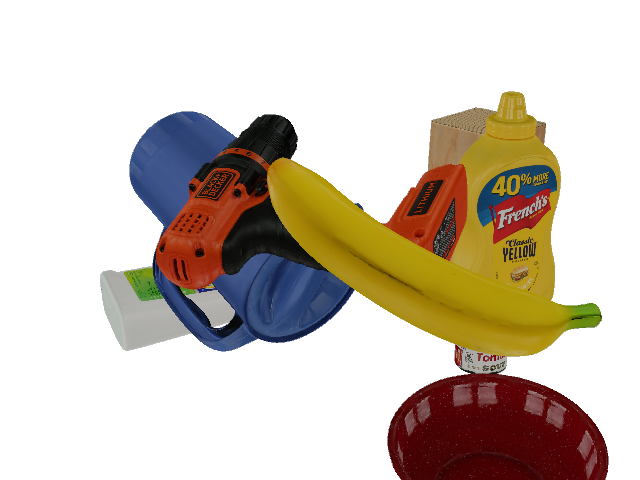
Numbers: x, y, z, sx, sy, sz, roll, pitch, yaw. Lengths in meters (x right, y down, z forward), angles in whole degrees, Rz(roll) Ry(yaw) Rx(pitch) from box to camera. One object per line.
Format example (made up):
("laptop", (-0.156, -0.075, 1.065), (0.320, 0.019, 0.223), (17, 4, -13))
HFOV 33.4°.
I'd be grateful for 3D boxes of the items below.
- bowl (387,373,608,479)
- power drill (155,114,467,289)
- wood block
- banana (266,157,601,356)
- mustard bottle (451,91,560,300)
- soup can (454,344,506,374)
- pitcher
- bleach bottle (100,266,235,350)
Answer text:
("bowl", (0.130, 0.171, 0.802), (0.162, 0.055, 0.162), (-1, 34, 0))
("power drill", (0.002, -0.025, 0.735), (0.188, 0.057, 0.184), (6, 40, 20))
("wood block", (0.171, -0.027, 1.137), (0.090, 0.206, 0.090), (20, 27, 38))
("banana", (0.041, 0.012, 0.545), (0.198, 0.037, 0.069), (28, 21, 19))
("mustard bottle", (0.157, -0.030, 0.902), (0.096, 0.192, 0.058), (-9, 23, -21))
("soup can", (0.205, 0.111, 1.352), (0.068, 0.102, 0.068), (1, 20, 0))
("pitcher", (-0.087, -0.016, 1.009), (0.148, 0.145, 0.243), (-12, 40, -38))
("bleach bottle", (-0.120, 0.054, 1.239), (0.250, 0.068, 0.103), (-13, 35, -20))
